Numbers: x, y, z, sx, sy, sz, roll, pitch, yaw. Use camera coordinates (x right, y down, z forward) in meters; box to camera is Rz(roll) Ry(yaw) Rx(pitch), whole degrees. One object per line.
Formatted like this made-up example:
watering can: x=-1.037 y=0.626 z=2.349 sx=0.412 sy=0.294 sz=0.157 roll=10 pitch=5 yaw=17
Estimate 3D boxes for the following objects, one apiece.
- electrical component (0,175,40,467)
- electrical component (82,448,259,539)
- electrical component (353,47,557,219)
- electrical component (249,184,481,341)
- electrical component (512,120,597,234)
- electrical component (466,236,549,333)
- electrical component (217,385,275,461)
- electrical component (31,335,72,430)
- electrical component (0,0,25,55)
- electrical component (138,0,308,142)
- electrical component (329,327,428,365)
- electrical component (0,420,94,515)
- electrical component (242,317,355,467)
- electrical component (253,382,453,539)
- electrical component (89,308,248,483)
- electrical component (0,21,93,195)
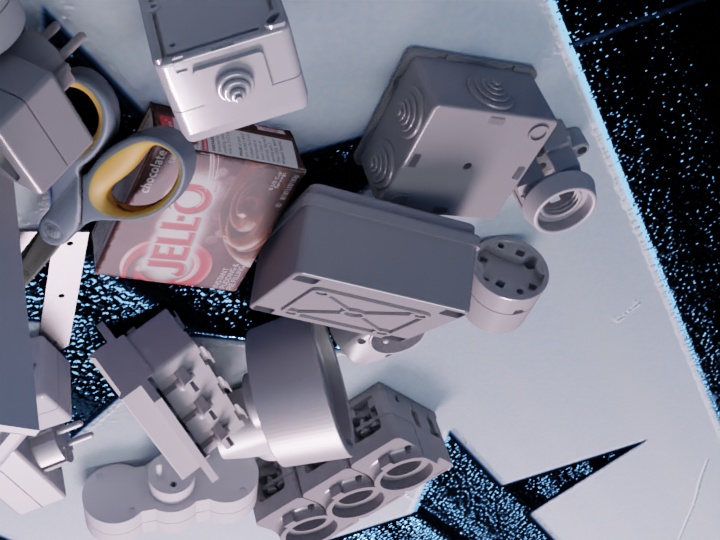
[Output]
electrical component: x=-0.219 y=0.005 z=0.497 sx=0.105 sy=0.186 sz=0.060 roll=17 pitch=130 yaw=-38
electrical component: x=-0.148 y=0.168 z=0.848 sx=0.138 sy=0.052 sz=0.073 roll=-8 pitch=142 yaw=-15
electrical component: x=0.056 y=-0.076 z=0.632 sx=0.100 sy=0.048 sz=0.099 roll=3 pitch=138 yaw=-27
electrical component: x=0.000 y=0.000 z=0.647 sx=0.109 sy=0.056 sz=0.109 roll=14 pitch=163 yaw=-17
electrical component: x=0.119 y=-0.057 z=0.680 sx=0.066 sy=0.055 sz=0.048 roll=-22 pitch=143 yaw=3
electrical component: x=0.100 y=0.012 z=0.760 sx=0.055 sy=0.055 sz=0.047 roll=-6 pitch=145 yaw=-17
electrical component: x=-0.070 y=0.121 z=0.830 sx=0.077 sy=0.044 sz=0.079 roll=-16 pitch=145 yaw=-3
electrical component: x=-0.232 y=0.069 z=0.686 sx=0.066 sy=0.047 sz=0.076 roll=-18 pitch=143 yaw=6
electrical component: x=-0.221 y=-0.118 z=0.453 sx=0.138 sy=0.052 sz=0.073 roll=-16 pitch=143 yaw=-6
electrical component: x=-0.064 y=-0.105 z=0.503 sx=0.062 sy=0.096 sz=0.061 roll=-17 pitch=144 yaw=-2
electrical component: x=0.010 y=0.023 z=0.741 sx=0.077 sy=0.044 sz=0.079 roll=-36 pitch=140 yaw=21
electrical component: x=-0.228 y=0.126 z=0.763 sx=0.076 sy=0.047 sz=0.083 roll=-21 pitch=144 yaw=-1
electrical component: x=-0.047 y=0.084 z=0.745 sx=0.060 sy=0.108 sz=0.108 roll=-15 pitch=144 yaw=5
electrical component: x=-0.010 y=0.169 z=0.903 sx=0.150 sy=0.061 sz=0.089 roll=-34 pitch=141 yaw=19
electrical component: x=-0.127 y=0.085 z=0.741 sx=0.063 sy=0.079 sz=0.121 roll=-37 pitch=145 yaw=-13
electrical component: x=-0.161 y=-0.089 z=0.507 sx=0.075 sy=0.083 sz=0.047 roll=-52 pitch=149 yaw=-21
